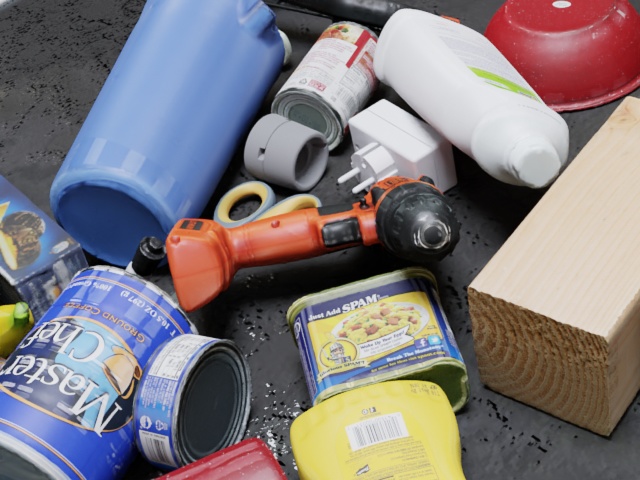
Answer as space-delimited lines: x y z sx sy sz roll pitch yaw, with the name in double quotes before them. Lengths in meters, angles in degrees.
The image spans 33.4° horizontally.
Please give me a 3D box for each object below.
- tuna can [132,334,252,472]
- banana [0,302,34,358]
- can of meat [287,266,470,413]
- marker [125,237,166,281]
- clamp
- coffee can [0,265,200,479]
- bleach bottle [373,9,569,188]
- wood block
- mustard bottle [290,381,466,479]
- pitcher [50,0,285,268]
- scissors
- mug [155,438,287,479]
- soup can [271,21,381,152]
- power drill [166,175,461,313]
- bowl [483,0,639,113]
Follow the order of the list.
"tuna can" -0.078 0.101 0.657 0.034 0.086 0.086 7 45 27
"banana" -0.281 0.081 0.763 0.198 0.069 0.037 -21 65 9
"can of meat" 0.037 0.073 0.676 0.102 0.057 0.084 -16 42 0
"marker" -0.133 0.037 0.733 0.020 0.121 0.020 18 47 -20
"clamp" 0.021 -0.209 0.953 0.210 0.036 0.164 15 9 2
"coffee can" -0.151 0.100 0.669 0.103 0.103 0.140 9 46 26
"bleach bottle" 0.113 -0.101 0.784 0.102 0.068 0.251 14 22 -15
"wood block" 0.188 0.010 0.674 0.091 0.090 0.205 20 51 34
"mustard bottle" 0.048 0.163 0.567 0.096 0.058 0.192 -13 40 -5
"pitcher" -0.130 -0.092 0.878 0.145 0.149 0.242 13 49 8
"scissors" -0.090 0.013 0.816 0.201 0.016 0.096 -30 43 -17
"mug" -0.058 0.160 0.593 0.081 0.093 0.117 -22 4 -16
"soup can" 0.010 -0.130 0.907 0.069 0.068 0.102 9 47 27
"power drill" -0.005 0.001 0.713 0.187 0.057 0.184 -11 6 -1
"bowl" 0.205 -0.177 0.909 0.162 0.055 0.162 -9 41 7
